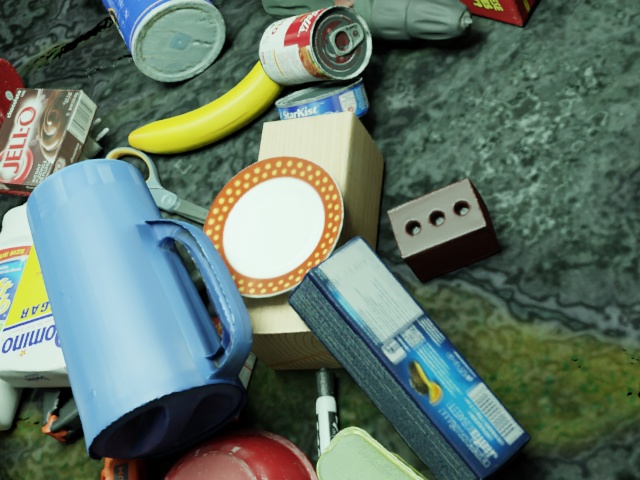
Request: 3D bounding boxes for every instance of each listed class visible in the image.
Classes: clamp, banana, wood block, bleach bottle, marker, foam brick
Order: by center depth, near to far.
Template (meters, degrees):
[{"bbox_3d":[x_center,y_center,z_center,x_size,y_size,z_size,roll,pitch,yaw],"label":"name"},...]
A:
[{"bbox_3d":[0.007,0.163,0.885,0.020,0.020,0.121,-14,59,18],"label":"marker"},{"bbox_3d":[0.107,-0.008,0.911,0.078,0.051,0.053,-23,56,12],"label":"foam brick"},{"bbox_3d":[-0.006,0.001,0.936,0.091,0.090,0.206,-5,62,22],"label":"wood block"},{"bbox_3d":[-0.208,0.088,1.014,0.165,0.036,0.210,22,74,38],"label":"clamp"},{"bbox_3d":[-0.319,0.060,1.066,0.103,0.068,0.250,1,62,23],"label":"bleach bottle"},{"bbox_3d":[-0.104,-0.134,1.087,0.198,0.037,0.070,-34,51,5],"label":"banana"}]

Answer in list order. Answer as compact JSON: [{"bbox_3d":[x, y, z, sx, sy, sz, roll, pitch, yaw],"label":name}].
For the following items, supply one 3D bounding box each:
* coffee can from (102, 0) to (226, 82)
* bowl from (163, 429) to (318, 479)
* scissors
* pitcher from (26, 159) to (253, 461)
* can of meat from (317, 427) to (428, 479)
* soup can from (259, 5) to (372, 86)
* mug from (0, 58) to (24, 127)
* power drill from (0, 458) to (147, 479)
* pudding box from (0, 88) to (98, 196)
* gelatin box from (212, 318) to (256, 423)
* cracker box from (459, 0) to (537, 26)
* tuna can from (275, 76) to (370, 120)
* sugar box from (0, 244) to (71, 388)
[{"bbox_3d":[-0.174,-0.252,1.142,0.103,0.102,0.140,-34,55,4],"label":"coffee can"},{"bbox_3d":[-0.080,0.224,0.871,0.162,0.055,0.162,-11,59,19],"label":"bowl"},{"bbox_3d":[-0.166,-0.026,1.070,0.096,0.016,0.202,-48,55,-3],"label":"scissors"},{"bbox_3d":[-0.155,0.049,0.891,0.149,0.145,0.243,-19,64,-14],"label":"pitcher"},{"bbox_3d":[0.054,0.194,0.807,0.102,0.084,0.057,35,81,34],"label":"can of meat"},{"bbox_3d":[-0.006,-0.184,1.022,0.102,0.068,0.068,5,63,58],"label":"soup can"},{"bbox_3d":[-0.386,-0.167,1.191,0.081,0.117,0.093,-11,28,13],"label":"mug"},{"bbox_3d":[-0.244,0.215,0.916,0.187,0.057,0.184,-7,60,-1],"label":"power drill"},{"bbox_3d":[-0.288,-0.099,1.094,0.090,0.039,0.113,6,66,27],"label":"pudding box"},{"bbox_3d":[-0.099,0.114,0.953,0.073,0.030,0.089,4,65,27],"label":"gelatin box"},{"bbox_3d":[0.095,-0.297,1.005,0.214,0.164,0.072,23,76,33],"label":"cracker box"},{"bbox_3d":[0.003,-0.126,1.006,0.086,0.034,0.086,-16,15,4],"label":"tuna can"},{"bbox_3d":[-0.239,0.050,1.002,0.093,0.048,0.176,-6,56,28],"label":"sugar box"}]
